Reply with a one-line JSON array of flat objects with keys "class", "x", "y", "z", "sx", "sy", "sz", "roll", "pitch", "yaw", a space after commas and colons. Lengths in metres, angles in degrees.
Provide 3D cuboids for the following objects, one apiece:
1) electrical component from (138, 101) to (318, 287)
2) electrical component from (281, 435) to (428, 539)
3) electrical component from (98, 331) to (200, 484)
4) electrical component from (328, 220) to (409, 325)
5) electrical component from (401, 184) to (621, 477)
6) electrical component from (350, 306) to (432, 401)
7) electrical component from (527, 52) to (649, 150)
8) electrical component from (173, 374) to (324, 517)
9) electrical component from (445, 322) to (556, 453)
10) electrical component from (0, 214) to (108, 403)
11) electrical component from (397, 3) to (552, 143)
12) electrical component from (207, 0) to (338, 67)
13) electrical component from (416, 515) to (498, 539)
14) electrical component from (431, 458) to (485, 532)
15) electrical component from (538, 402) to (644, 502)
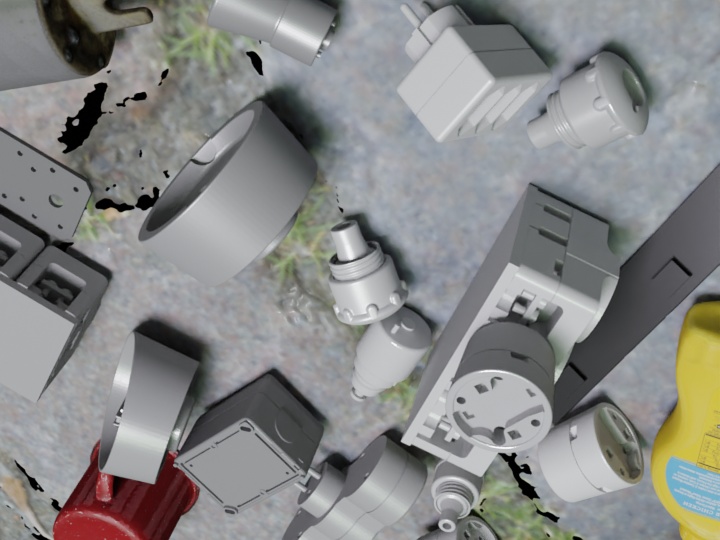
[{"class": "electrical component", "x": -0.071, "y": -0.039, "z": 0.630, "sx": 0.060, "sy": 0.108, "sz": 0.108, "roll": 42, "pitch": 125, "yaw": -19}, {"class": "electrical component", "x": -0.020, "y": 0.164, "z": 0.780, "sx": 0.074, "sy": 0.052, "sz": 0.138, "roll": 37, "pitch": 125, "yaw": -9}, {"class": "electrical component", "x": -0.152, "y": 0.097, "z": 0.751, "sx": 0.064, "sy": 0.099, "sz": 0.099, "roll": 20, "pitch": 126, "yaw": -4}, {"class": "electrical component", "x": 0.000, "y": 0.000, "z": 0.671, "sx": 0.048, "sy": 0.048, "sz": 0.062, "roll": -12, "pitch": 111, "yaw": 23}, {"class": "electrical component", "x": 0.090, "y": 0.040, "z": 0.641, "sx": 0.062, "sy": 0.089, "sz": 0.150, "roll": 26, "pitch": 126, "yaw": -1}, {"class": "electrical component", "x": 0.016, "y": 0.058, "z": 0.706, "sx": 0.040, "sy": 0.040, "sz": 0.078, "roll": 30, "pitch": 126, "yaw": -4}, {"class": "electrical component", "x": 0.120, "y": -0.085, "z": 0.578, "sx": 0.062, "sy": 0.048, "sz": 0.048, "roll": -24, "pitch": 113, "yaw": 36}, {"class": "electrical component", "x": -0.082, "y": 0.125, "z": 0.768, "sx": 0.096, "sy": 0.061, "sz": 0.061, "roll": -33, "pitch": 109, "yaw": 32}, {"class": "electrical component", "x": 0.077, "y": 0.061, "z": 0.572, "sx": 0.055, "sy": 0.047, "sz": 0.055, "roll": 8, "pitch": 125, "yaw": 12}, {"class": "electrical component", "x": -0.262, "y": 0.009, "z": 0.745, "sx": 0.150, "sy": 0.061, "sz": 0.089, "roll": 31, "pitch": 126, "yaw": -5}, {"class": "electrical component", "x": 0.050, "y": -0.114, "z": 0.571, "sx": 0.076, "sy": 0.066, "sz": 0.047, "roll": 54, "pitch": 126, "yaw": 15}, {"class": "electrical component", "x": -0.046, "y": -0.141, "z": 0.593, "sx": 0.065, "sy": 0.044, "sz": 0.044, "roll": 26, "pitch": 126, "yaw": -7}, {"class": "electrical component", "x": 0.070, "y": 0.212, "z": 0.785, "sx": 0.047, "sy": 0.055, "sz": 0.055, "roll": -30, "pitch": 110, "yaw": 35}, {"class": "electrical component", "x": 0.066, "y": 0.154, "z": 0.742, "sx": 0.035, "sy": 0.061, "sz": 0.035, "roll": 8, "pitch": 124, "yaw": 12}, {"class": "electrical component", "x": 0.149, "y": 0.120, "z": 0.699, "sx": 0.047, "sy": 0.055, "sz": 0.055, "roll": -31, "pitch": 110, "yaw": 35}]
